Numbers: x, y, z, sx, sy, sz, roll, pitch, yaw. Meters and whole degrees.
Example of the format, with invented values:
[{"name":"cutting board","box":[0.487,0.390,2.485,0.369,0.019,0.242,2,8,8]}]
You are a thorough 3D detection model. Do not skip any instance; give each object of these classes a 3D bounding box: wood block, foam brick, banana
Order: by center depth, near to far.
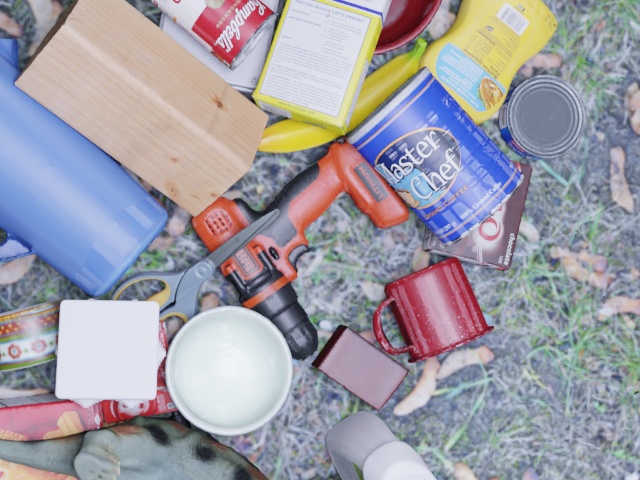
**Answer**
[{"name":"wood block","box":[-0.160,-0.129,0.983,0.206,0.090,0.090,37,39,-20]},{"name":"foam brick","box":[0.039,0.127,1.064,0.078,0.053,0.051,35,84,-5]},{"name":"banana","box":[0.022,-0.135,1.064,0.198,0.069,0.037,-33,57,-3]}]

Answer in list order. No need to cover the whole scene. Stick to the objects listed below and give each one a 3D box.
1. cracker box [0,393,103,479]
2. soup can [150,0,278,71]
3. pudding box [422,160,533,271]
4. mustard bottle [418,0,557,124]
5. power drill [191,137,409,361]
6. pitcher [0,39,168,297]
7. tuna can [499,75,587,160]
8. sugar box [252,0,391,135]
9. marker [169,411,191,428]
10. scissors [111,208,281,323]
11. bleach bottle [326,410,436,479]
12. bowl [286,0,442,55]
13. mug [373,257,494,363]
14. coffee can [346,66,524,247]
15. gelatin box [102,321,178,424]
[{"name":"cracker box","box":[-0.302,0.231,0.970,0.213,0.072,0.164,-2,89,-30]},{"name":"soup can","box":[-0.099,-0.216,0.988,0.102,0.068,0.068,40,84,-4]},{"name":"pudding box","box":[0.160,-0.033,1.091,0.090,0.039,0.113,14,87,-8]},{"name":"mustard bottle","box":[0.151,-0.173,1.084,0.096,0.058,0.191,37,84,-14]},{"name":"power drill","box":[-0.007,0.001,1.058,0.187,0.057,0.184,-35,93,-8]},{"name":"pitcher","box":[-0.271,-0.053,0.990,0.242,0.145,0.149,42,119,-8]},{"name":"tuna can","box":[0.230,-0.126,1.106,0.086,0.034,0.086,0,88,-8]},{"name":"sugar box","box":[0.009,-0.198,1.011,0.093,0.048,0.176,19,84,7]},{"name":"marker","box":[-0.121,0.223,1.055,0.020,0.020,0.121,-22,92,-8]},{"name":"scissors","box":[-0.109,0.047,1.027,0.202,0.016,0.096,-21,106,16]},{"name":"bleach bottle","box":[0.066,0.219,0.964,0.068,0.251,0.102,-32,93,-8]},{"name":"bowl","box":[0.045,-0.256,1.064,0.162,0.055,0.162,0,85,5]},{"name":"mug","box":[0.104,0.072,1.054,0.117,0.093,0.081,-22,87,-19]},{"name":"coffee can","box":[0.109,-0.079,1.012,0.102,0.103,0.140,-44,95,-7]},{"name":"gelatin box","box":[-0.179,0.128,1.031,0.073,0.030,0.089,-9,109,-7]}]
